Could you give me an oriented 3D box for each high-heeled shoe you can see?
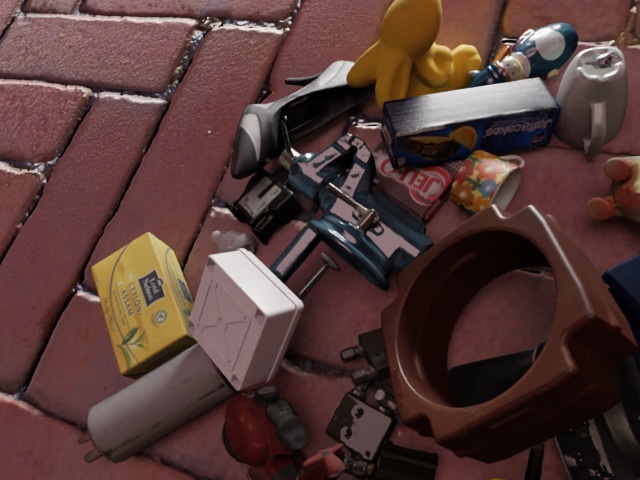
[{"bbox_3d":[-0.014,-0.157,0.717,0.145,0.086,0.249,10,53,17],"label":"high-heeled shoe"}]

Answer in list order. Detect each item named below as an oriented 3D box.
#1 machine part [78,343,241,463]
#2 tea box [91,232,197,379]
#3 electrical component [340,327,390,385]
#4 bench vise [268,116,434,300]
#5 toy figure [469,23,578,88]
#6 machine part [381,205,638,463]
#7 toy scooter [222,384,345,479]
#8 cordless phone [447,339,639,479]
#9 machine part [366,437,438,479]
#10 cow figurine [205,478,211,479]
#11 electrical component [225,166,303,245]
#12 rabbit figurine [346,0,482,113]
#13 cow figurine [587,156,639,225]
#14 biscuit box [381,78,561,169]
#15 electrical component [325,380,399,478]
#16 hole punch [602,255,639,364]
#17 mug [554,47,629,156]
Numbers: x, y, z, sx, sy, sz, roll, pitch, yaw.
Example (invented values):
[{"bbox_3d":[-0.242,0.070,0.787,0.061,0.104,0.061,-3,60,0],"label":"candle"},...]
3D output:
[{"bbox_3d":[-0.183,0.188,0.639,0.243,0.079,0.079,-32,61,3],"label":"machine part"},{"bbox_3d":[-0.223,0.087,0.701,0.098,0.068,0.170,-33,58,2],"label":"tea box"},{"bbox_3d":[0.072,0.126,0.596,0.094,0.021,0.063,-17,34,-11],"label":"electrical component"},{"bbox_3d":[0.000,0.000,0.627,0.224,0.129,0.240,40,86,6],"label":"bench vise"},{"bbox_3d":[0.256,-0.224,0.683,0.154,0.057,0.064,-33,60,-13],"label":"toy figure"},{"bbox_3d":[0.161,0.083,0.500,0.201,0.087,0.201,-42,35,28],"label":"machine part"},{"bbox_3d":[-0.031,0.218,0.547,0.075,0.135,0.184,-15,56,-38],"label":"toy scooter"},{"bbox_3d":[0.221,0.171,0.522,0.184,0.088,0.146,-21,80,29],"label":"cordless phone"},{"bbox_3d":[0.071,0.270,0.522,0.039,0.084,0.139,-6,62,64],"label":"machine part"},{"bbox_3d":[-0.144,0.344,0.560,0.098,0.068,0.167,26,73,32],"label":"cow figurine"},{"bbox_3d":[-0.062,-0.061,0.730,0.075,0.047,0.119,39,82,28],"label":"electrical component"},{"bbox_3d":[0.111,-0.236,0.684,0.162,0.173,0.122,-39,65,-7],"label":"rabbit figurine"},{"bbox_3d":[0.394,-0.030,0.538,0.127,0.085,0.195,-17,33,-37],"label":"cow figurine"},{"bbox_3d":[0.179,-0.140,0.648,0.203,0.059,0.063,-9,53,-3],"label":"biscuit box"},{"bbox_3d":[0.049,0.199,0.575,0.078,0.045,0.102,32,79,26],"label":"electrical component"},{"bbox_3d":[0.340,0.066,0.520,0.116,0.092,0.142,-29,57,-1],"label":"hole punch"},{"bbox_3d":[0.312,-0.159,0.618,0.081,0.107,0.109,4,66,21],"label":"mug"}]
